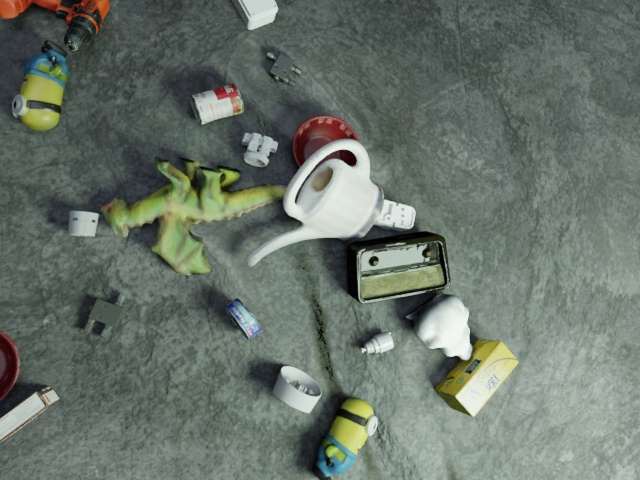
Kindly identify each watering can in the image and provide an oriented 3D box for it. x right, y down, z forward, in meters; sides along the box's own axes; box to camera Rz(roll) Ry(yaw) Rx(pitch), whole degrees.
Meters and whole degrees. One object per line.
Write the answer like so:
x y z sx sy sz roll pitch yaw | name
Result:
0.003 -0.057 1.126 0.222 0.106 0.345 27 104 -36 | watering can

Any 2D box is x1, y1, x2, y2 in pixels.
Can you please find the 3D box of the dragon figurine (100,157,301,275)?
-0.252 -0.044 1.098 0.409 0.123 0.242 13 95 -12 | dragon figurine

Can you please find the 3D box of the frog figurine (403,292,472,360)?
0.289 0.205 1.165 0.139 0.120 0.160 -28 77 -35 | frog figurine
